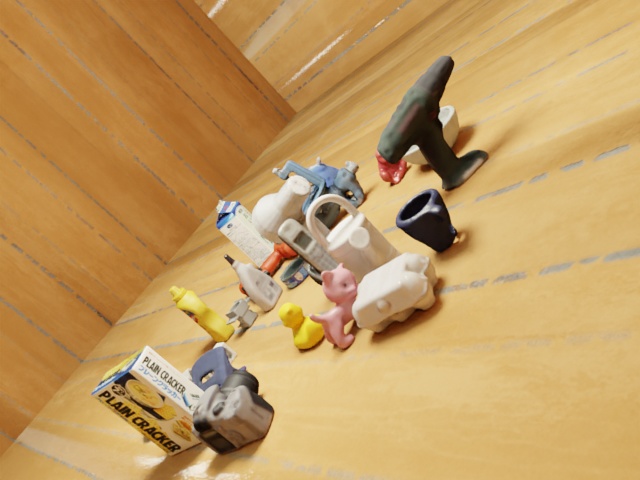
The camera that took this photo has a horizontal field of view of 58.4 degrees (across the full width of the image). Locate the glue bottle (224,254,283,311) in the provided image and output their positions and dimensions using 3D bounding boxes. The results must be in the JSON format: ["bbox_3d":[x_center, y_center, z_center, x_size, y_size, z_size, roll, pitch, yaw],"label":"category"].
[{"bbox_3d":[-0.170,0.094,1.406,0.037,0.173,0.078,-30,23,39],"label":"glue bottle"}]

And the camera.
[{"bbox_3d":[-0.156,0.294,1.033,0.143,0.101,0.137,-32,21,35],"label":"camera"}]

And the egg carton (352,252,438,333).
[{"bbox_3d":[0.120,0.087,0.931,0.150,0.069,0.107,-34,20,32],"label":"egg carton"}]

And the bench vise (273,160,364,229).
[{"bbox_3d":[-0.004,-0.149,1.508,0.207,0.220,0.121,-46,17,-3],"label":"bench vise"}]

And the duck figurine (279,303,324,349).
[{"bbox_3d":[-0.041,0.158,1.107,0.077,0.086,0.104,-50,18,-16],"label":"duck figurine"}]

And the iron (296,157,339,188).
[{"bbox_3d":[-0.031,-0.143,1.691,0.257,0.141,0.119,-29,23,41],"label":"iron"}]

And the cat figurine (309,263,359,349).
[{"bbox_3d":[0.031,0.106,1.009,0.128,0.118,0.067,-51,18,-20],"label":"cat figurine"}]

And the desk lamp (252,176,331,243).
[{"bbox_3d":[-0.034,-0.046,1.349,0.202,0.214,0.118,-27,25,45],"label":"desk lamp"}]

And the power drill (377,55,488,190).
[{"bbox_3d":[0.232,-0.215,1.137,0.230,0.209,0.075,-45,17,-2],"label":"power drill"}]

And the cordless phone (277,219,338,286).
[{"bbox_3d":[0.011,0.004,1.177,0.094,0.185,0.148,-20,30,54],"label":"cordless phone"}]

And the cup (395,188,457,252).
[{"bbox_3d":[0.197,-0.027,0.975,0.092,0.095,0.117,-48,17,-12],"label":"cup"}]

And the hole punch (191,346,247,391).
[{"bbox_3d":[-0.219,0.292,1.198,0.108,0.091,0.101,-38,18,21],"label":"hole punch"}]

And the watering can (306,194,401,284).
[{"bbox_3d":[0.059,-0.005,1.072,0.101,0.194,0.172,-53,19,-26],"label":"watering can"}]

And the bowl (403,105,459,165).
[{"bbox_3d":[0.262,-0.229,1.329,0.167,0.075,0.167,-40,18,16],"label":"bowl"}]

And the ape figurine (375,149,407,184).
[{"bbox_3d":[0.170,-0.192,1.425,0.078,0.092,0.076,-42,17,9],"label":"ape figurine"}]
